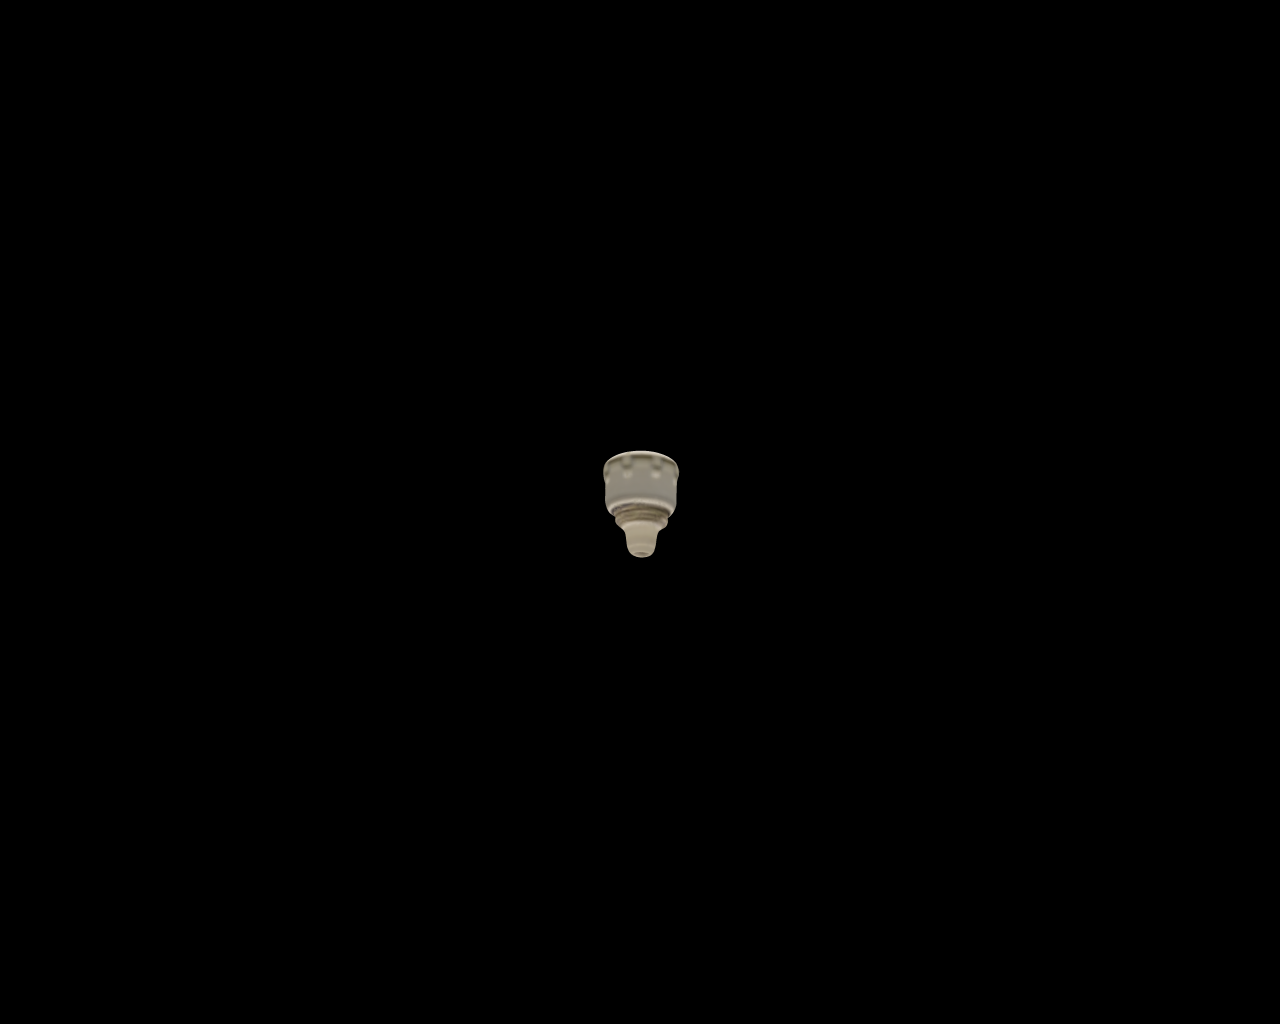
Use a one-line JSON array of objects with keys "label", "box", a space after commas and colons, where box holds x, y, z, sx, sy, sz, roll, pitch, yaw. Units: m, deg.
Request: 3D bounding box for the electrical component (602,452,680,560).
[{"label": "electrical component", "box": [0.001, -0.003, 0.650, 0.048, 0.062, 0.048, 0, -19, 0]}]
